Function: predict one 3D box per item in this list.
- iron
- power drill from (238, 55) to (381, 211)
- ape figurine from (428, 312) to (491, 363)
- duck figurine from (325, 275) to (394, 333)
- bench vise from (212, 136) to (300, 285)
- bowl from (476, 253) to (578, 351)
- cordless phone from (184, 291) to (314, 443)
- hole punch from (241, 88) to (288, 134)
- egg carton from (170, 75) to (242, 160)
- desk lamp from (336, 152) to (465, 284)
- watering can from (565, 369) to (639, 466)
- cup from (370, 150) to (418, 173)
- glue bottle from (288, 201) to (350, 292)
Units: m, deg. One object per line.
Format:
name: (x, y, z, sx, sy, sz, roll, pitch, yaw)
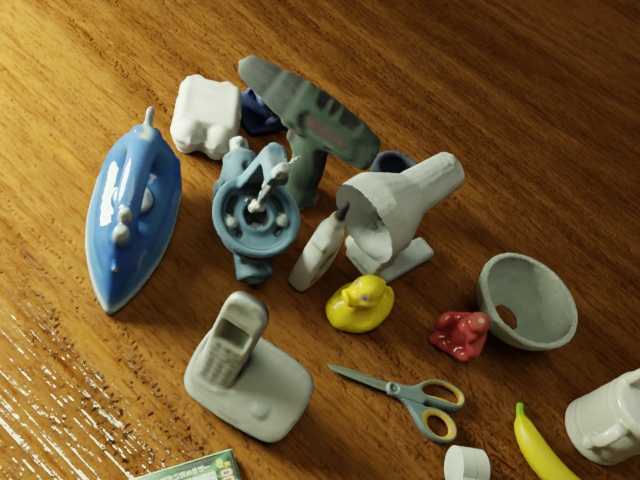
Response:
iron: (-0.244, -0.047, 0.747, 0.119, 0.141, 0.258, 10, 53, -15)
power drill: (-0.034, -0.146, 0.860, 0.229, 0.208, 0.076, 24, 50, -4)
ape figurine: (0.213, 0.132, 0.831, 0.076, 0.092, 0.077, -7, 58, -25)
duck figurine: (0.066, 0.081, 0.814, 0.105, 0.086, 0.077, -11, 61, -28)
bench vise: (-0.099, -0.072, 0.773, 0.122, 0.219, 0.207, -20, 65, -32)
bowl: (0.310, 0.107, 0.899, 0.168, 0.074, 0.167, 11, 53, -14)
cordless phone: (-0.070, 0.142, 0.651, 0.147, 0.185, 0.094, 29, 50, 1)
hole punch: (-0.087, -0.249, 0.990, 0.101, 0.091, 0.108, -12, 61, -28)
egg carton: (-0.182, -0.201, 0.931, 0.107, 0.069, 0.150, 10, 53, -15)
desk lamp: (0.109, -0.031, 0.830, 0.204, 0.213, 0.117, -26, 68, -34)
watering can: (0.441, 0.228, 0.786, 0.101, 0.194, 0.173, 37, 51, 8)
cup: (0.127, -0.085, 0.953, 0.118, 0.095, 0.091, 3, 55, -19)
glue bottle: (0.007, 0.003, 0.791, 0.037, 0.173, 0.078, 38, 51, 8)
